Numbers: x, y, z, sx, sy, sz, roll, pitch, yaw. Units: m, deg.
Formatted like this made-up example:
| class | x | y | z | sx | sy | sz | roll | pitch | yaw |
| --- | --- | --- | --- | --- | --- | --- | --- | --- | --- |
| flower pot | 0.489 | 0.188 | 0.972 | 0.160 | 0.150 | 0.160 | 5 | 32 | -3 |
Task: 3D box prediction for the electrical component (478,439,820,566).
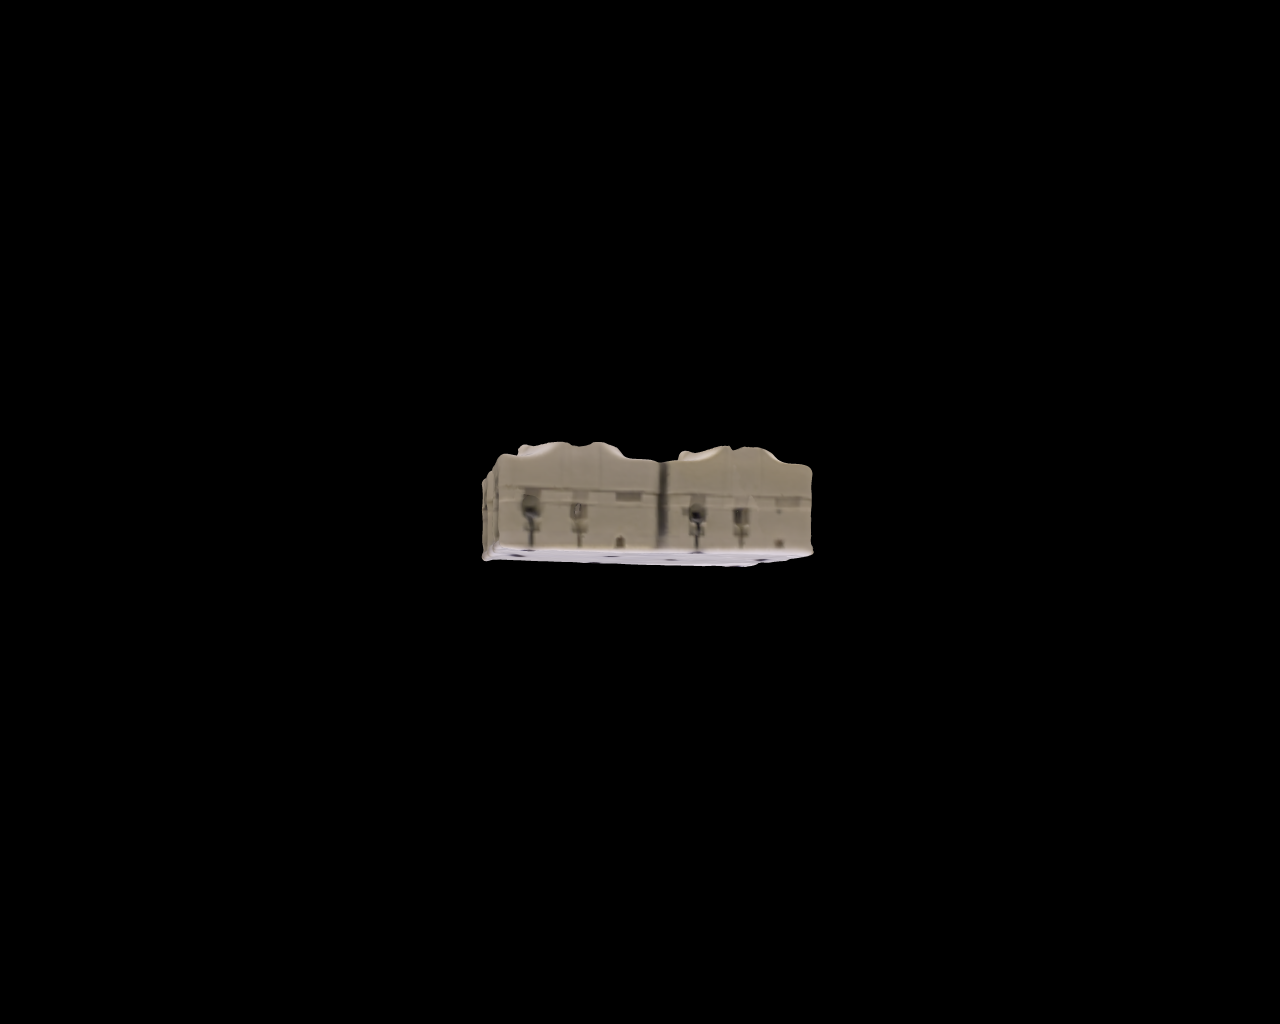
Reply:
| class | x | y | z | sx | sy | sz | roll | pitch | yaw |
| --- | --- | --- | --- | --- | --- | --- | --- | --- | --- |
| electrical component | 0.001 | -0.003 | 0.650 | 0.186 | 0.060 | 0.105 | 2 | -7 | -14 |
